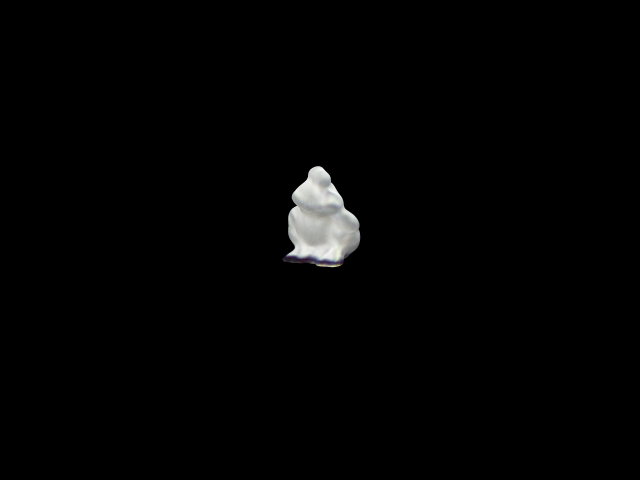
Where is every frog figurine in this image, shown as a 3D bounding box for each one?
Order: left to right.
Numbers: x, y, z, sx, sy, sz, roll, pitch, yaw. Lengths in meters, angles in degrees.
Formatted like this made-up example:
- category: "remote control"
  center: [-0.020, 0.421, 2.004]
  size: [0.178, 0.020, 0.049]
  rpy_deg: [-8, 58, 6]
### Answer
- category: "frog figurine"
  center: [0.003, -0.043, 0.850]
  size: [0.123, 0.158, 0.138]
  rpy_deg: [-6, 11, -36]
